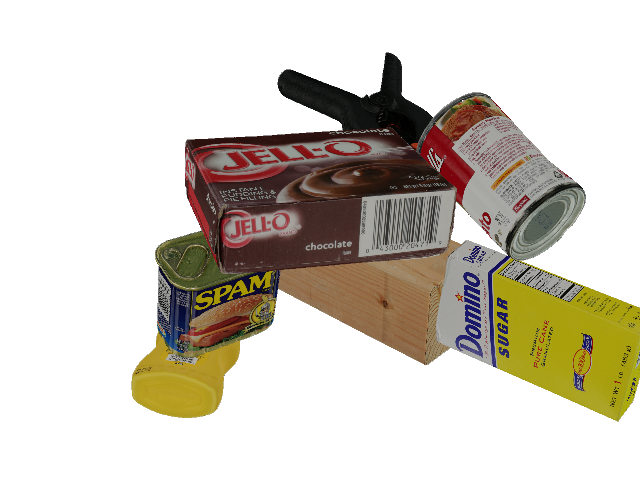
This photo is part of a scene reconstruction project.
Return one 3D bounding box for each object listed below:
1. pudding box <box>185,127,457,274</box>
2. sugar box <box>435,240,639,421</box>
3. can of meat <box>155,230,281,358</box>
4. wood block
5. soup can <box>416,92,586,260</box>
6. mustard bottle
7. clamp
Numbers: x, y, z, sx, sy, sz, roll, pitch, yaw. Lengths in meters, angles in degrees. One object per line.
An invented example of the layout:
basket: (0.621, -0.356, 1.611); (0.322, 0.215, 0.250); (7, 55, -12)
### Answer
pudding box: (-0.003, -0.022, 0.514); (0.113, 0.039, 0.090); (-3, 26, -16)
sugar box: (0.186, 0.074, 0.907); (0.176, 0.093, 0.048); (20, 33, 26)
can of meat: (-0.082, 0.039, 0.858); (0.101, 0.084, 0.057); (-17, 48, -27)
wood block: (0.051, 0.030, 1.070); (0.206, 0.091, 0.090); (26, 39, 34)
soup can: (0.123, -0.044, 0.730); (0.068, 0.069, 0.102); (0, 42, -47)
mustard bottle: (-0.143, 0.126, 1.216); (0.096, 0.058, 0.191); (7, 25, 6)
clamp: (0.037, -0.109, 0.916); (0.120, 0.039, 0.171); (-12, 40, -12)
